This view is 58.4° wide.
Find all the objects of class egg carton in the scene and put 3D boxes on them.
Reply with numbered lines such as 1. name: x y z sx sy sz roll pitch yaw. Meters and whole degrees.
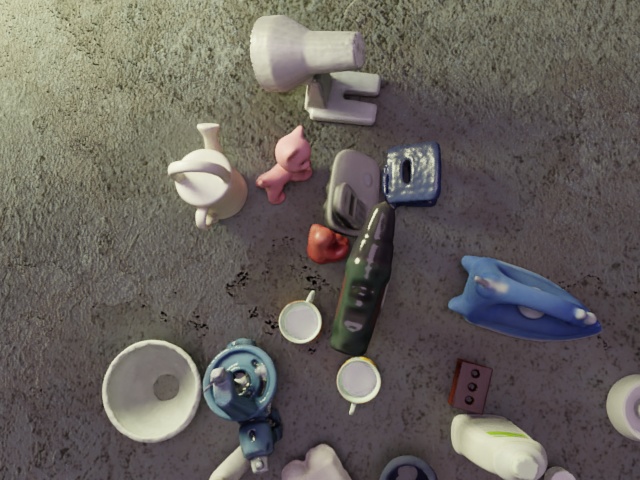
1. egg carton: 0.007 0.418 0.931 0.107 0.069 0.150 -33 80 -1

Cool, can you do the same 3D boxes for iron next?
1. iron: 0.347 0.103 0.917 0.258 0.141 0.119 17 83 7

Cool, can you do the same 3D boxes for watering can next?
1. watering can: -0.193 -0.109 0.964 0.101 0.194 0.173 -18 80 2

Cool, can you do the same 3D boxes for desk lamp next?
1. desk lamp: 0.000 -0.289 0.967 0.203 0.213 0.118 7 82 6

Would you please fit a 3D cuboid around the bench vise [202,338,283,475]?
1. bench vise: -0.109 0.254 0.889 0.121 0.220 0.207 -33 80 -1

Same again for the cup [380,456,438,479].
1. cup: 0.126 0.389 0.913 0.117 0.095 0.091 -16 80 2

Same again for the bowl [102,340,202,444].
1. bowl: -0.275 0.254 0.975 0.167 0.075 0.167 -1 81 4

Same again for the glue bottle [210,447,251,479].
1. glue bottle: -0.148 0.373 0.897 0.037 0.173 0.078 40 86 9

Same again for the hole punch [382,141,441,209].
1. hole punch: 0.158 -0.110 0.990 0.101 0.091 0.109 1 81 5

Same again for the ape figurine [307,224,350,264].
1. ape figurine: 0.009 0.004 0.983 0.076 0.092 0.078 -33 80 -1

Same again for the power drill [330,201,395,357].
1. power drill: 0.072 0.067 0.909 0.075 0.208 0.230 13 83 7

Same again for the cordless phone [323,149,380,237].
1. cordless phone: 0.051 -0.086 0.946 0.094 0.185 0.148 4 81 5

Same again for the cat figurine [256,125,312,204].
1. cat figurine: -0.060 -0.132 0.996 0.128 0.118 0.067 -44 80 -3
